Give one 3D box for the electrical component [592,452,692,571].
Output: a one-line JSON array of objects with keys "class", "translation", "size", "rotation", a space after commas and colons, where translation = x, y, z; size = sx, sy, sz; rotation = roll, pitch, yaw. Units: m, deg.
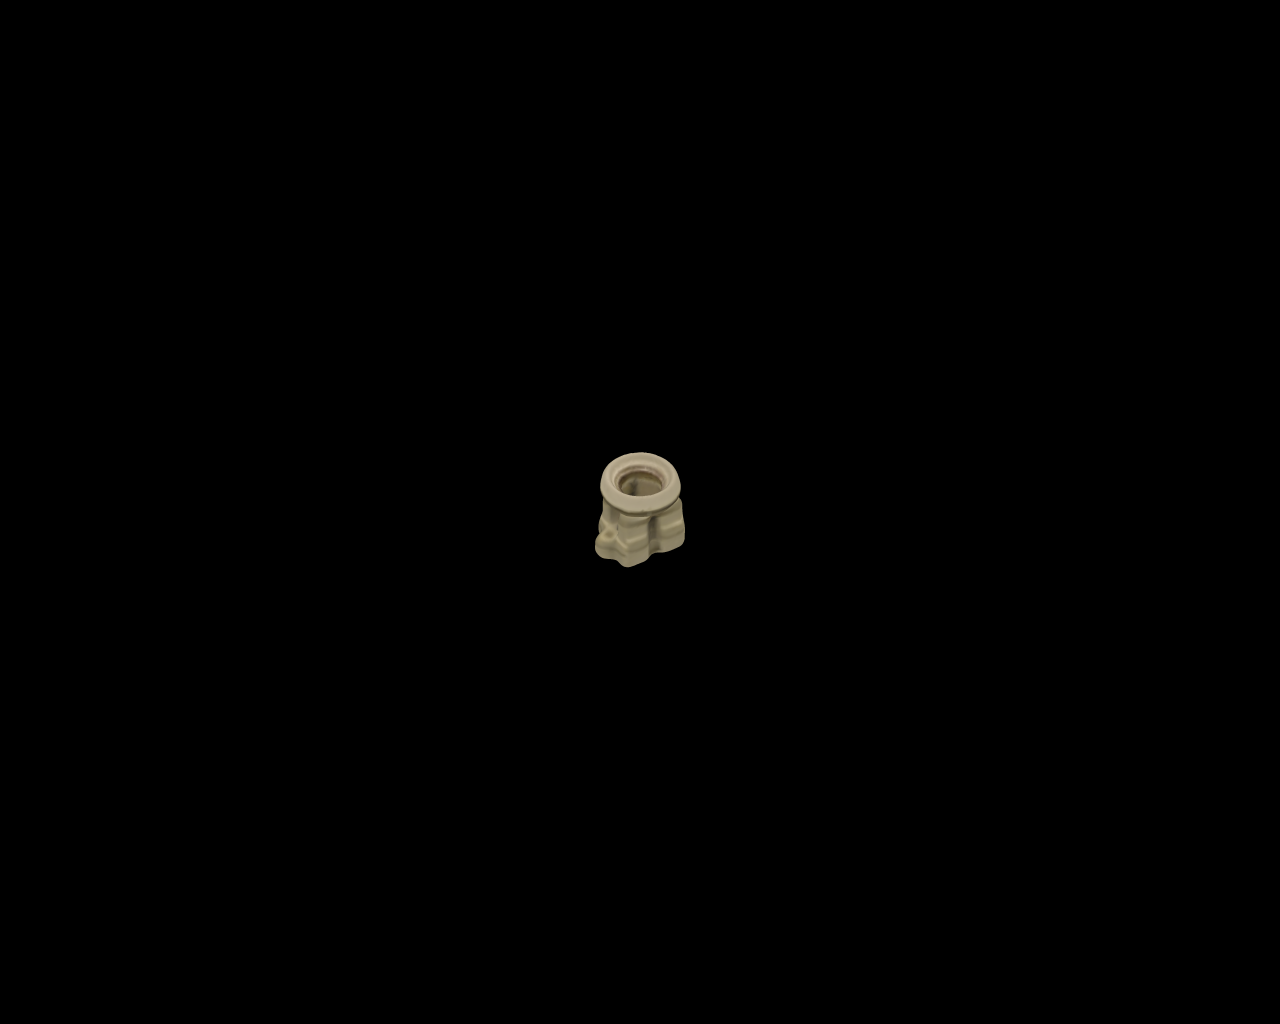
[{"class": "electrical component", "translation": [0.001, -0.003, 0.650], "size": [0.066, 0.055, 0.048], "rotation": [-22, 49, -21]}]
